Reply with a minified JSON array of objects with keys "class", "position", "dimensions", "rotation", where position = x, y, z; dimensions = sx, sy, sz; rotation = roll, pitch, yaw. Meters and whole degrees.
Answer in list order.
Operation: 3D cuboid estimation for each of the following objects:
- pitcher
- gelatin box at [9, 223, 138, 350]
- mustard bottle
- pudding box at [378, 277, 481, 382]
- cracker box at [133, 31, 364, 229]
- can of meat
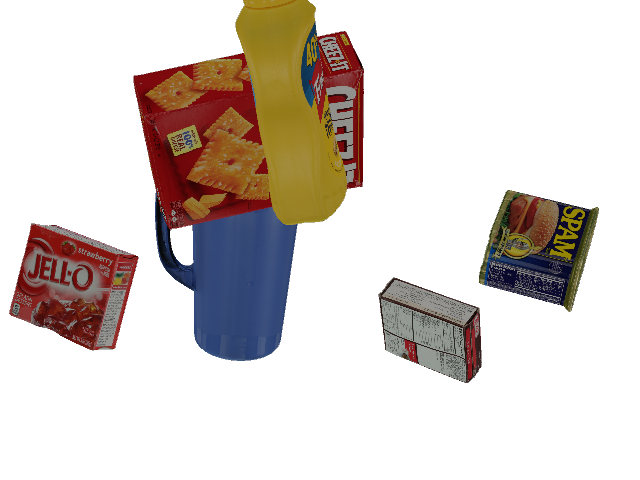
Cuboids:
[{"class":"pitcher","position":[-0.104,0.016,1.274],"dimensions":[0.149,0.243,0.144],"rotation":[21,27,32]},{"class":"gelatin box","position":[-0.185,0.033,0.795],"dimensions":[0.089,0.073,0.030],"rotation":[19,6,27]},{"class":"mustard bottle","position":[-0.023,-0.115,0.777],"dimensions":[0.058,0.191,0.096],"rotation":[-5,28,11]},{"class":"pudding box","position":[0.122,0.099,1.184],"dimensions":[0.114,0.090,0.039],"rotation":[18,45,29]},{"class":"cracker box","position":[-0.066,-0.105,1.063],"dimensions":[0.213,0.072,0.164],"rotation":[-13,-40,-9]},{"class":"can of meat","position":[0.194,0.006,0.950],"dimensions":[0.084,0.057,0.102],"rotation":[15,46,16]}]
